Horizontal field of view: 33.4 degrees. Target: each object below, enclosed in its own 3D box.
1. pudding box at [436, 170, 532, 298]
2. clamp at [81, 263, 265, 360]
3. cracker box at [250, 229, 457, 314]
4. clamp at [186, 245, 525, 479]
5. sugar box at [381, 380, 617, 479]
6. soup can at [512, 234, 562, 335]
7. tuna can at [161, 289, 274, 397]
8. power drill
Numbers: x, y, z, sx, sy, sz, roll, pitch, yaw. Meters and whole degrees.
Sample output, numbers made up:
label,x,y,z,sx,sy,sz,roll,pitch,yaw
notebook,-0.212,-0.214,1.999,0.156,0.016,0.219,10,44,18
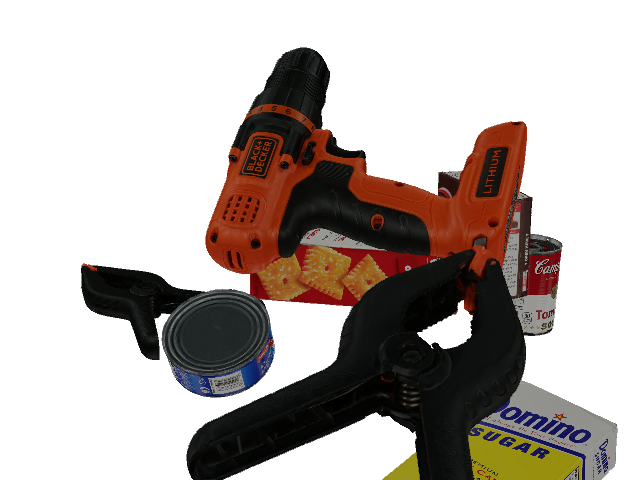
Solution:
label,x,y,z,sx,sy,sz,roll,pitch,yaw
pudding box,0.137,-0.006,0.913,0.039,0.090,0.114,-7,17,-20
clamp,-0.185,0.067,1.112,0.210,0.036,0.164,15,20,29
cracker box,0.046,0.020,1.143,0.214,0.072,0.164,5,15,9
clamp,0.042,0.066,0.436,0.120,0.039,0.171,32,52,22
sugar box,0.110,0.162,0.709,0.093,0.048,0.175,22,43,39
soup can,0.238,0.051,1.226,0.068,0.102,0.068,2,18,-1
tuna can,-0.079,0.081,0.839,0.086,0.086,0.034,0,-44,9
power drill,0.034,-0.048,0.689,0.188,0.184,0.057,8,-35,14
